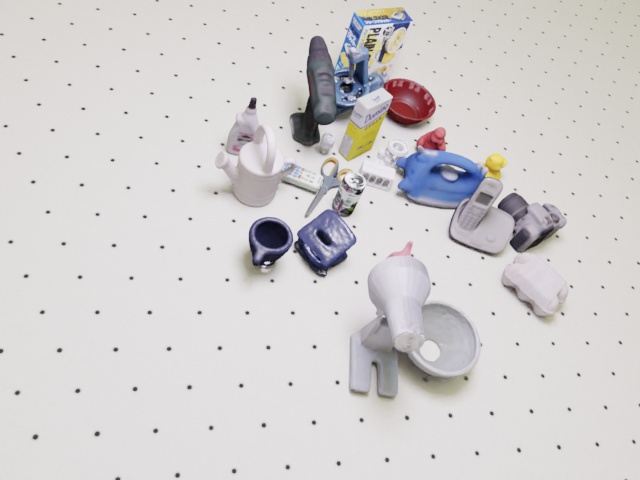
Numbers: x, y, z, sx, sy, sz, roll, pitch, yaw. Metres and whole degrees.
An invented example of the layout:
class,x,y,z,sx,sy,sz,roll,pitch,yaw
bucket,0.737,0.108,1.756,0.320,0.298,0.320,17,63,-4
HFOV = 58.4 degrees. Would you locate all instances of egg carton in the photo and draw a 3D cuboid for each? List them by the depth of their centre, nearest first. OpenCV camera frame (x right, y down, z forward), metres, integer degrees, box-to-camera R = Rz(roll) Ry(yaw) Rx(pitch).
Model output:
class,x,y,z,sx,sy,sz,roll,pitch,yaw
egg carton,0.501,0.102,1.334,0.150,0.069,0.107,44,55,14

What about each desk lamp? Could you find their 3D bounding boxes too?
class,x,y,z,sx,sy,sz,roll,pitch,yaw
desk lamp,0.137,0.163,1.086,0.118,0.213,0.203,10,54,-10

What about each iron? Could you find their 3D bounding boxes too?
class,x,y,z,sx,sy,sz,roll,pitch,yaw
iron,0.324,-0.163,1.414,0.258,0.141,0.118,9,54,-12

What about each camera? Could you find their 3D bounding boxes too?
class,x,y,z,sx,sy,sz,roll,pitch,yaw
camera,0.525,-0.062,1.434,0.143,0.100,0.136,-21,65,-29

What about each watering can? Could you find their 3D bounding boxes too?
class,x,y,z,sx,sy,sz,roll,pitch,yaw
watering can,-0.135,-0.165,1.237,0.173,0.194,0.100,-27,68,-31

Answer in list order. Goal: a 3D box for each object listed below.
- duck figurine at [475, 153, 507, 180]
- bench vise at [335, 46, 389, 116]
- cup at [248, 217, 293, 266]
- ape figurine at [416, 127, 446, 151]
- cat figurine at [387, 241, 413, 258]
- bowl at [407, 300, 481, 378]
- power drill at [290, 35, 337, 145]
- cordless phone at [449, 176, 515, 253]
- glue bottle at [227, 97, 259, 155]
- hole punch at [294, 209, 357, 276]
class,x,y,z,sx,sy,sz,roll,pitch,yaw
duck figurine,0.445,-0.192,1.507,0.105,0.086,0.077,-8,60,-22
bench vise,0.092,-0.421,1.469,0.121,0.219,0.208,38,54,10
cup,-0.112,0.023,1.178,0.091,0.095,0.118,26,53,1
ape figurine,0.300,-0.260,1.504,0.077,0.092,0.076,35,54,8
cat figurine,0.181,0.059,1.231,0.067,0.117,0.128,20,53,-3
bowl,0.237,0.212,1.171,0.168,0.074,0.167,9,55,-12
power drill,-0.015,-0.345,1.390,0.076,0.208,0.229,0,57,-17
cordless phone,0.399,-0.061,1.341,0.147,0.185,0.094,19,53,-4
glue bottle,-0.165,-0.260,1.306,0.078,0.173,0.037,4,55,-14
hole punch,0.011,0.004,1.232,0.101,0.091,0.108,-30,69,-32
